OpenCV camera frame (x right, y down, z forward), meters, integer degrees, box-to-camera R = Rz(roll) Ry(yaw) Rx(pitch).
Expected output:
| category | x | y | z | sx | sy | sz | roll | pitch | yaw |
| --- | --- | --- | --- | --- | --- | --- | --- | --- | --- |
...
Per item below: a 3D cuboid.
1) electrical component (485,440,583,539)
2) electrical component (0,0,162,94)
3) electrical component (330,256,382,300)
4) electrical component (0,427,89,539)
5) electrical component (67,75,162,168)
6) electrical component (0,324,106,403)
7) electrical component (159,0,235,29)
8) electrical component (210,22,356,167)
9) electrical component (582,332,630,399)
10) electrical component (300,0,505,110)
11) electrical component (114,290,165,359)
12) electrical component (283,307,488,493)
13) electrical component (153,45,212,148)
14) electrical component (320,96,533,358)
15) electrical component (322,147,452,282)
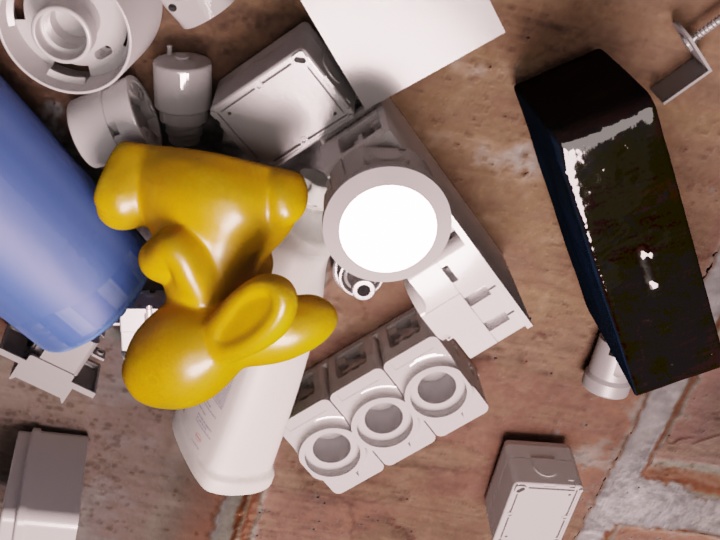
| category | x | y | z | sx | sy | sz | roll | pitch | yaw |
| --- | --- | --- | --- | --- | --- | --- | --- | --- | --- |
| electrical component | 0.149 | 0.199 | 0.950 | 0.062 | 0.061 | 0.096 | 5 | 127 | -9 |
| electrical component | -0.187 | -0.169 | 0.715 | 0.099 | 0.064 | 0.099 | 4 | 127 | 5 |
| electrical component | 0.000 | 0.000 | 0.817 | 0.043 | 0.062 | 0.043 | -3 | 120 | -4 |
| electrical component | -0.257 | 0.190 | 0.869 | 0.057 | 0.113 | 0.078 | 9 | 118 | -14 |
| electrical component | -0.171 | -0.101 | 0.747 | 0.047 | 0.055 | 0.055 | -18 | 120 | 9 |
| electrical component | -0.235 | 0.060 | 0.839 | 0.081 | 0.042 | 0.063 | 29 | 109 | -21 |
| electrical component | -0.103 | -0.209 | 0.697 | 0.079 | 0.044 | 0.077 | -27 | 119 | 11 |
| electrical component | -0.057 | -0.118 | 0.749 | 0.096 | 0.061 | 0.061 | -30 | 119 | 20 |
| electrical component | 0.210 | 0.079 | 0.897 | 0.040 | 0.040 | 0.046 | 7 | 113 | -10 |
| electrical component | 0.002 | -0.215 | 0.696 | 0.105 | 0.060 | 0.186 | -28 | 118 | 10 |
| electrical component | -0.162 | 0.048 | 0.838 | 0.066 | 0.048 | 0.055 | 0 | 112 | -6 |
| electrical component | 0.017 | 0.108 | 0.880 | 0.150 | 0.061 | 0.089 | -31 | 118 | 12 |
| electrical component | -0.123 | -0.116 | 0.751 | 0.040 | 0.040 | 0.078 | 0 | 120 | -6 |
| electrical component | 0.042 | -0.035 | 0.777 | 0.060 | 0.105 | 0.186 | -33 | 117 | 13 |
| electrical component | 0.015 | -0.037 | 0.680 | 0.080 | 0.051 | 0.080 | -2 | 120 | -4 |
